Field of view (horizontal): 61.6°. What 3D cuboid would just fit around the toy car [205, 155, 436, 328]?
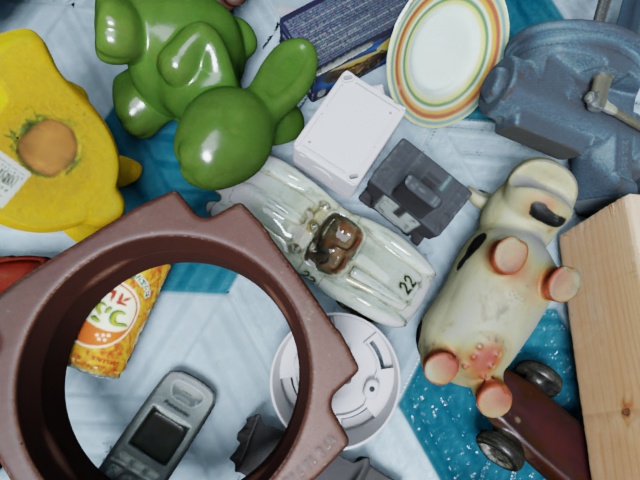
[{"bbox_3d":[-0.001,-0.001,0.449,0.202,0.056,0.073,33,80,2],"label":"toy car"}]

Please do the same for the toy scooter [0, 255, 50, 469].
[{"bbox_3d":[-0.280,0.084,0.408,0.135,0.075,0.184,22,84,-1],"label":"toy scooter"}]

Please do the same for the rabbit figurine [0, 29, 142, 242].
[{"bbox_3d":[-0.217,-0.070,0.409,0.162,0.173,0.122,34,77,-43],"label":"rabbit figurine"}]

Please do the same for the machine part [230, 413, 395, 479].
[{"bbox_3d":[-0.008,0.191,0.426,0.139,0.039,0.084,33,85,1],"label":"machine part"}]

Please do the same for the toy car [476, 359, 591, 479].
[{"bbox_3d":[0.210,0.183,0.434,0.202,0.053,0.089,39,66,3],"label":"toy car"}]

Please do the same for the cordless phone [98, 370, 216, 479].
[{"bbox_3d":[-0.111,0.205,0.402,0.147,0.088,0.184,30,63,2],"label":"cordless phone"}]

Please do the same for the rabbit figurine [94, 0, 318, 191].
[{"bbox_3d":[-0.082,-0.105,0.425,0.159,0.121,0.170,-13,57,-24],"label":"rabbit figurine"}]

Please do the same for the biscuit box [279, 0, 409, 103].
[{"bbox_3d":[0.064,-0.204,0.488,0.203,0.059,0.063,-30,83,-8],"label":"biscuit box"}]

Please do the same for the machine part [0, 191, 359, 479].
[{"bbox_3d":[-0.094,0.088,0.353,0.201,0.087,0.201,-34,82,-15],"label":"machine part"}]

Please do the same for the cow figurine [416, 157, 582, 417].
[{"bbox_3d":[0.144,0.025,0.432,0.085,0.127,0.195,26,95,-5],"label":"cow figurine"}]

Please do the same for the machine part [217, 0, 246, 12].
[{"bbox_3d":[-0.117,-0.272,0.437,0.179,0.056,0.179,-5,121,-8],"label":"machine part"}]

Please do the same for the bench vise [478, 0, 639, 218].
[{"bbox_3d":[0.255,-0.146,0.464,0.224,0.129,0.240,17,84,-4],"label":"bench vise"}]

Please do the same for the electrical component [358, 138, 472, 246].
[{"bbox_3d":[0.076,-0.040,0.430,0.075,0.119,0.048,38,80,5],"label":"electrical component"}]
